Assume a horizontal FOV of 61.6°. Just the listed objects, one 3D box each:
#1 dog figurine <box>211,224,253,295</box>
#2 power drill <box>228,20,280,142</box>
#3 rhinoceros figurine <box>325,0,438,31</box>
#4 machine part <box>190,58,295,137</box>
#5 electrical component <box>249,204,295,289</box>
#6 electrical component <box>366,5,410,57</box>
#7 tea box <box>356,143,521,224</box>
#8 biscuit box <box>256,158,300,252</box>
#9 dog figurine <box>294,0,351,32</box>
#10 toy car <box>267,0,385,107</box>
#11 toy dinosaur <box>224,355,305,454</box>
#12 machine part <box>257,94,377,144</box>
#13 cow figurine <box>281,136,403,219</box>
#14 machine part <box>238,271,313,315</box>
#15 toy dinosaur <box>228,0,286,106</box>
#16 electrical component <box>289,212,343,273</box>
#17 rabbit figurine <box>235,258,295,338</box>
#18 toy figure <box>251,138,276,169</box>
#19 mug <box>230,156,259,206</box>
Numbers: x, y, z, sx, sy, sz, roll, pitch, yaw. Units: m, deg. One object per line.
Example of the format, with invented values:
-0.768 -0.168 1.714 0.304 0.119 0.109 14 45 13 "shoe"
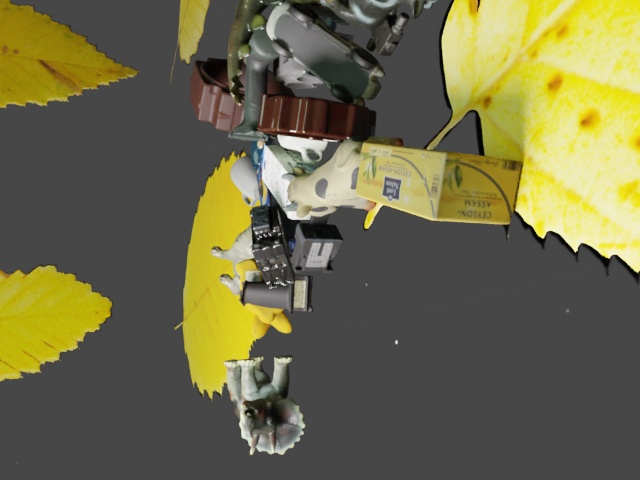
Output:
-0.134 0.040 1.193 0.191 0.121 0.172 -26 98 46 "dog figurine"
-0.115 -0.280 0.953 0.232 0.086 0.207 -156 75 -70 "power drill"
0.089 -0.313 0.653 0.190 0.112 0.073 -7 46 59 "rhinoceros figurine"
-0.162 -0.302 1.122 0.202 0.201 0.087 -118 38 -49 "machine part"
-0.088 0.003 0.963 0.115 0.058 0.134 -104 0 -48 "electrical component"
0.094 -0.291 0.755 0.094 0.021 0.063 129 136 -54 "electrical component"
0.121 -0.065 0.588 0.170 0.098 0.068 -151 66 -66 "tea box"
-0.087 -0.074 1.111 0.059 0.063 0.203 127 139 -55 "biscuit box"
0.008 -0.461 0.860 0.192 0.108 0.219 -157 73 -66 "dog figurine"
0.007 -0.277 0.799 0.202 0.056 0.073 39 121 6 "toy car"
-0.134 0.346 1.149 0.405 0.131 0.192 143 125 -69 "toy dinosaur"
-0.004 -0.177 0.798 0.179 0.179 0.056 -154 70 -65 "machine part"
0.025 -0.083 0.774 0.195 0.127 0.085 145 126 -59 "cow figurine"
-0.082 0.100 1.008 0.039 0.139 0.084 19 -110 -89 "machine part"
-0.050 -0.406 0.743 0.199 0.105 0.471 23 91 46 "toy dinosaur"
-0.002 -0.003 0.901 0.048 0.075 0.119 -115 37 -47 "electrical component"
-0.103 0.117 1.116 0.173 0.122 0.162 136 123 -77 "rabbit figurine"
-0.130 -0.235 1.228 0.064 0.058 0.154 -23 64 59 "toy figure"
-0.158 -0.128 1.258 0.107 0.081 0.109 48 127 47 "mug"
